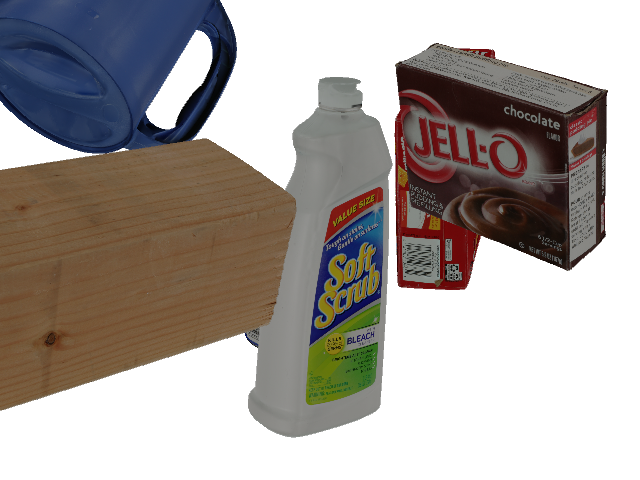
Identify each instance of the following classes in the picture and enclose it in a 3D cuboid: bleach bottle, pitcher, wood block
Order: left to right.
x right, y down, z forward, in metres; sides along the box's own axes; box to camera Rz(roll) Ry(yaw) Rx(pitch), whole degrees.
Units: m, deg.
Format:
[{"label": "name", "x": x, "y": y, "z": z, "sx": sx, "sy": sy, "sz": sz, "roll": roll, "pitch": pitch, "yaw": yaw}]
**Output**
[{"label": "wood block", "x": -0.123, "y": 0.013, "z": 0.580, "sx": 0.205, "sy": 0.091, "sz": 0.090, "roll": -15, "pitch": 38, "yaw": -43}, {"label": "pitcher", "x": -0.142, "y": -0.188, "z": 0.843, "sx": 0.145, "sy": 0.242, "sz": 0.149, "roll": 11, "pitch": -36, "yaw": 26}, {"label": "bleach bottle", "x": 0.002, "y": 0.010, "z": 0.770, "sx": 0.102, "sy": 0.251, "sz": 0.068, "roll": -10, "pitch": 21, "yaw": -35}]

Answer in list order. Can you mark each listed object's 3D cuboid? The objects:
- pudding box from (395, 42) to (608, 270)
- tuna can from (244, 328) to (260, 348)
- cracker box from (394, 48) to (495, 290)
[{"label": "pudding box", "x": 0.093, "y": -0.046, "z": 0.557, "sx": 0.114, "sy": 0.090, "sz": 0.039, "roll": 23, "pitch": 46, "yaw": 40}, {"label": "tuna can", "x": -0.031, "y": 0.070, "z": 1.005, "sx": 0.086, "sy": 0.034, "sz": 0.086, "roll": -4, "pitch": 25, "yaw": 2}, {"label": "cracker box", "x": 0.123, "y": -0.074, "z": 1.004, "sx": 0.072, "sy": 0.164, "sz": 0.213, "roll": 4, "pitch": 27, "yaw": 15}]
